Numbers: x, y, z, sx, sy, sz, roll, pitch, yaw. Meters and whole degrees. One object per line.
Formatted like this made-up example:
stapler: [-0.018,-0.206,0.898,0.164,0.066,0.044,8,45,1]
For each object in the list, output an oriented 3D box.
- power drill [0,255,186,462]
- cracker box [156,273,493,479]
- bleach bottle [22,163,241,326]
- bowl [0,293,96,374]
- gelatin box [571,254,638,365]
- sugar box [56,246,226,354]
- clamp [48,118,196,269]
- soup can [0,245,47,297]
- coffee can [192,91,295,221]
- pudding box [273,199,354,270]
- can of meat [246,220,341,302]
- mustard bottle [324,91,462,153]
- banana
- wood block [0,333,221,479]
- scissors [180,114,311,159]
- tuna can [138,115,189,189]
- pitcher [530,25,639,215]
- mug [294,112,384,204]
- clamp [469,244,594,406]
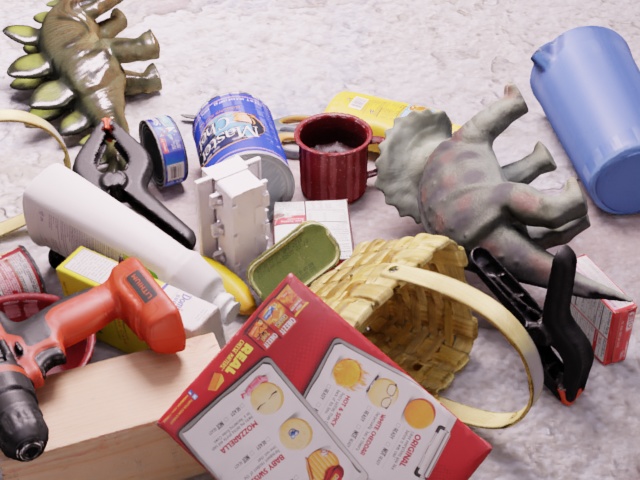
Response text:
power drill: [-0.214,0.095,0.918,0.187,0.057,0.185,-21,43,-24]
cracker box: [0.003,0.159,0.861,0.214,0.072,0.164,41,84,10]
bleach bottle: [-0.191,0.018,1.102,0.251,0.103,0.068,30,58,17]
bowl: [-0.295,0.123,1.033,0.162,0.055,0.162,-1,39,0]
gelatin box: [0.276,0.070,1.070,0.030,0.073,0.089,-17,41,-18]
sugar box: [-0.175,0.078,1.056,0.176,0.093,0.048,23,50,28]
clamp: [-0.228,-0.057,1.245,0.164,0.036,0.210,-2,54,-6]
soup can: [-0.344,0.055,1.110,0.102,0.068,0.069,-26,45,-27]
coffee can: [-0.093,-0.097,1.266,0.102,0.103,0.140,-8,39,-9]
pudding box: [-0.008,0.001,1.192,0.090,0.039,0.113,-2,41,-2]
can of meat: [-0.027,0.024,1.096,0.102,0.057,0.084,-38,1,-2]
mustard bottle: [0.104,-0.139,1.347,0.192,0.058,0.096,13,33,18]
banana: [-0.157,0.040,1.153,0.198,0.037,0.069,6,63,13]
wood block: [-0.179,0.167,0.949,0.205,0.090,0.091,-14,40,-16]
scissors: [-0.086,-0.138,1.385,0.202,0.016,0.096,0,39,2]
tuna can: [-0.190,-0.108,1.295,0.033,0.086,0.086,-17,41,-22]
pitcher: [0.358,-0.141,1.302,0.149,0.145,0.243,-13,42,5]
mug: [0.028,-0.096,1.277,0.117,0.081,0.093,-8,39,-9]
clamp: [0.204,0.075,1.009,0.039,0.171,0.120,-29,25,-29]
